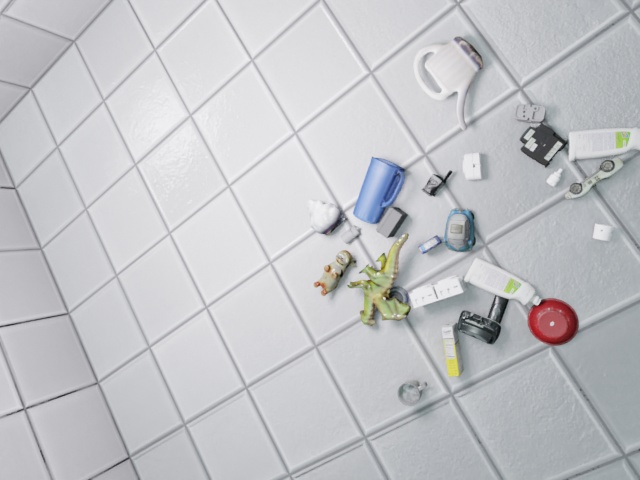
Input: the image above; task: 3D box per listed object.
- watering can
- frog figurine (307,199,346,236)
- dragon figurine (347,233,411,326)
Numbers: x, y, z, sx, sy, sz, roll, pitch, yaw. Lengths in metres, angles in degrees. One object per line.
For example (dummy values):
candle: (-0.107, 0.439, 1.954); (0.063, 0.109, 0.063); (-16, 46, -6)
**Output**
watering can: (0.489, -0.582, 1.851); (0.222, 0.104, 0.351); (-39, 74, 19)
frog figurine: (0.006, -0.104, 2.060); (0.160, 0.124, 0.135); (48, 128, 5)
dragon figurine: (0.254, 0.182, 1.917); (0.245, 0.123, 0.402); (55, 128, 17)
